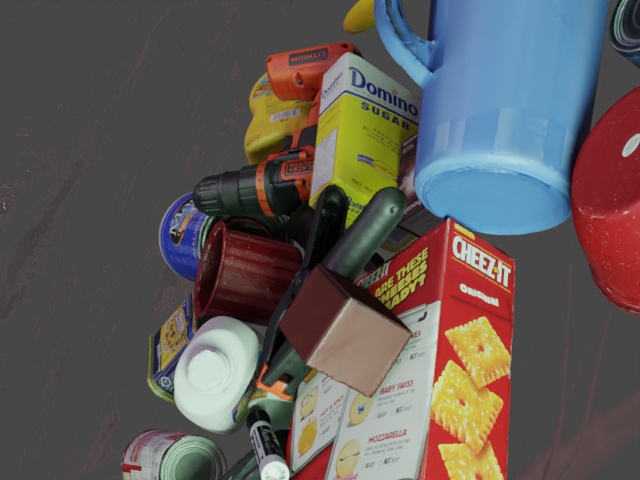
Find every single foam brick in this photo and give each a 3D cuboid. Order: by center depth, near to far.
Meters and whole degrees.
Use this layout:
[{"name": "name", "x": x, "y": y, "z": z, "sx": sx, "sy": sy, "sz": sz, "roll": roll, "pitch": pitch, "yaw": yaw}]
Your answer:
[{"name": "foam brick", "x": 0.015, "y": 0.058, "z": 0.691, "sx": 0.051, "sy": 0.053, "sz": 0.078, "roll": -57, "pitch": 20, "yaw": 4}]

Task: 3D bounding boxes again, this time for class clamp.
[{"name": "clamp", "x": -0.002, "y": 0.030, "z": 0.783, "sx": 0.171, "sy": 0.039, "sz": 0.120, "roll": -59, "pitch": 15, "yaw": 1}]

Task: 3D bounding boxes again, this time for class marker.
[{"name": "marker", "x": -0.039, "y": 0.146, "z": 0.759, "sx": 0.020, "sy": 0.020, "sz": 0.121, "roll": -60, "pitch": 12, "yaw": 3}]

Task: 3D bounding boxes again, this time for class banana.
[{"name": "banana", "x": 0.087, "y": -0.280, "z": 1.145, "sx": 0.198, "sy": 0.037, "sz": 0.069, "roll": -43, "pitch": 11, "yaw": 33}]

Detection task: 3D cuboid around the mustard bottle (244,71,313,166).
[{"name": "mustard bottle", "x": -0.030, "y": -0.148, "z": 1.174, "sx": 0.096, "sy": 0.058, "sz": 0.191, "roll": -13, "pitch": 38, "yaw": 10}]

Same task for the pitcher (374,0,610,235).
[{"name": "pitcher", "x": 0.123, "y": -0.134, "z": 0.735, "sx": 0.149, "sy": 0.144, "sz": 0.242, "roll": -3, "pitch": 62, "yaw": 29}]

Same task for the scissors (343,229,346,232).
[{"name": "scissors", "x": -0.007, "y": 0.001, "z": 1.030, "sx": 0.096, "sy": 0.016, "sz": 0.202, "roll": -59, "pitch": 23, "yaw": 8}]

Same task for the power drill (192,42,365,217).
[{"name": "power drill", "x": -0.026, "y": -0.103, "z": 1.037, "sx": 0.185, "sy": 0.057, "sz": 0.187, "roll": -5, "pitch": 53, "yaw": 17}]

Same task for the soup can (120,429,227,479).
[{"name": "soup can", "x": -0.136, "y": 0.212, "z": 0.990, "sx": 0.102, "sy": 0.068, "sz": 0.068, "roll": -13, "pitch": 52, "yaw": 60}]

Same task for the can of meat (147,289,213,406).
[{"name": "can of meat", "x": -0.134, "y": 0.110, "z": 1.120, "sx": 0.084, "sy": 0.057, "sz": 0.102, "roll": -48, "pitch": 26, "yaw": 22}]

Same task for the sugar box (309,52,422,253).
[{"name": "sugar box", "x": 0.044, "y": -0.080, "z": 0.923, "sx": 0.048, "sy": 0.093, "sz": 0.176, "roll": -40, "pitch": 31, "yaw": 39}]

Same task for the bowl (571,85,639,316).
[{"name": "bowl", "x": 0.196, "y": -0.040, "z": 0.609, "sx": 0.162, "sy": 0.055, "sz": 0.162, "roll": -46, "pitch": 27, "yaw": 31}]

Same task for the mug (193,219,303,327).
[{"name": "mug", "x": -0.067, "y": 0.028, "z": 1.009, "sx": 0.117, "sy": 0.081, "sz": 0.093, "roll": -94, "pitch": 25, "yaw": -44}]

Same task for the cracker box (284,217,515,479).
[{"name": "cracker box", "x": 0.050, "y": 0.116, "z": 0.712, "sx": 0.164, "sy": 0.072, "sz": 0.213, "roll": -37, "pitch": 32, "yaw": 44}]

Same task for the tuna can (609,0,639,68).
[{"name": "tuna can", "x": 0.230, "y": -0.149, "z": 0.693, "sx": 0.086, "sy": 0.033, "sz": 0.086, "roll": -46, "pitch": 27, "yaw": 31}]

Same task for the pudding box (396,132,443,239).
[{"name": "pudding box", "x": 0.109, "y": -0.062, "z": 0.837, "sx": 0.114, "sy": 0.039, "sz": 0.090, "roll": -38, "pitch": 33, "yaw": 43}]

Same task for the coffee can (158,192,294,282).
[{"name": "coffee can", "x": -0.101, "y": 0.000, "z": 1.118, "sx": 0.103, "sy": 0.102, "sz": 0.140, "roll": -64, "pitch": 23, "yaw": -8}]

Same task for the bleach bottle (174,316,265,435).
[{"name": "bleach bottle", "x": -0.084, "y": 0.114, "z": 0.871, "sx": 0.102, "sy": 0.068, "sz": 0.251, "roll": -63, "pitch": -3, "yaw": -6}]
